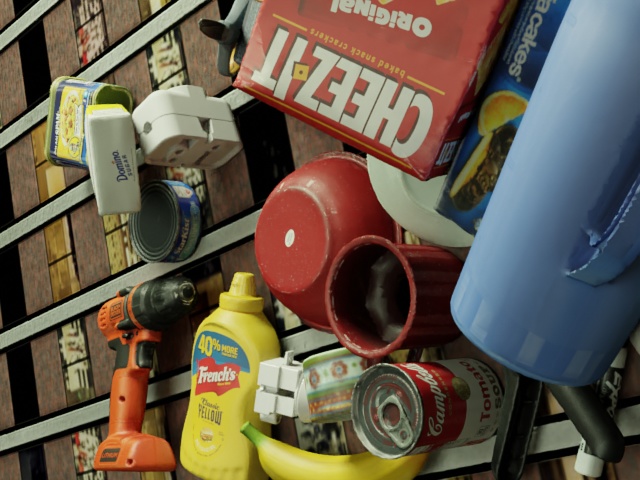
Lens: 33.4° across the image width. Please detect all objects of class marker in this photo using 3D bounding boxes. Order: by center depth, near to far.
[{"bbox_3d":[0.197,0.103,0.736,0.020,0.020,0.121,18,101,44],"label":"marker"}]

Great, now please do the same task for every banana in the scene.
[{"bbox_3d":[0.016,0.188,0.889,0.198,0.037,0.069,-6,128,38],"label":"banana"}]

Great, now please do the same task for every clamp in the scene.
[{"bbox_3d":[0.151,0.092,0.764,0.120,0.039,0.171,-38,51,43],"label":"clamp"}]

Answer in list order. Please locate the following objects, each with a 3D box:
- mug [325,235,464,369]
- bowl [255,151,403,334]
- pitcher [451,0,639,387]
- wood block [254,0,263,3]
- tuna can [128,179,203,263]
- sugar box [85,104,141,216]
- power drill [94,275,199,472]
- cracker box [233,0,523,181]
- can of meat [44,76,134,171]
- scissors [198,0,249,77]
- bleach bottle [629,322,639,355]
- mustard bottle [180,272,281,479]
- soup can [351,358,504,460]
[{"bbox_3d":[0.063,0.056,0.828,0.093,0.081,0.117,8,94,45],"label":"mug"},{"bbox_3d":[-0.006,0.001,0.920,0.162,0.055,0.162,-3,86,45],"label":"bowl"},{"bbox_3d":[0.170,-0.033,0.630,0.145,0.148,0.243,41,119,39],"label":"pitcher"},{"bbox_3d":[0.016,-0.215,0.830,0.206,0.090,0.091,22,105,19],"label":"wood block"},{"bbox_3d":[-0.158,-0.019,1.089,0.086,0.033,0.086,-2,87,45],"label":"tuna can"},{"bbox_3d":[-0.204,-0.083,1.050,0.176,0.048,0.093,-146,50,-71],"label":"sugar box"},{"bbox_3d":[-0.172,0.134,1.053,0.185,0.057,0.187,-23,61,57],"label":"power drill"},{"bbox_3d":[0.052,-0.171,0.731,0.164,0.072,0.214,28,109,18],"label":"cracker box"},{"bbox_3d":[-0.254,-0.126,1.174,0.084,0.057,0.102,13,99,43],"label":"can of meat"},{"bbox_3d":[-0.078,-0.198,0.936,0.016,0.202,0.096,19,84,3],"label":"scissors"},{"bbox_3d":[0.290,0.129,0.612,0.103,0.067,0.251,-50,58,34],"label":"bleach bottle"},{"bbox_3d":[-0.080,0.126,0.987,0.096,0.058,0.191,11,96,45],"label":"mustard bottle"},{"bbox_3d":[0.082,0.123,0.793,0.069,0.102,0.068,-2,87,45],"label":"soup can"}]
